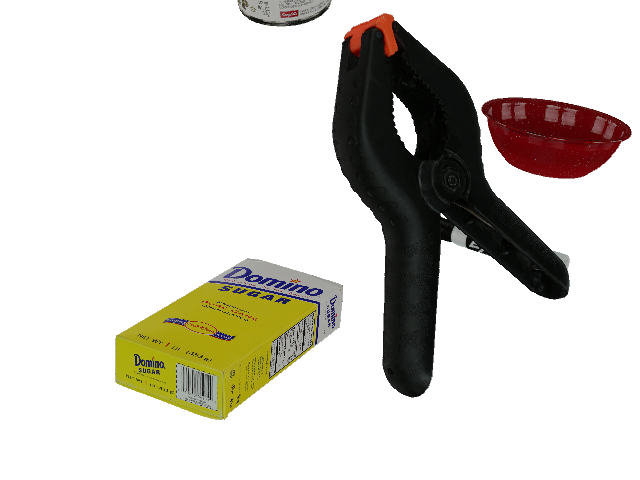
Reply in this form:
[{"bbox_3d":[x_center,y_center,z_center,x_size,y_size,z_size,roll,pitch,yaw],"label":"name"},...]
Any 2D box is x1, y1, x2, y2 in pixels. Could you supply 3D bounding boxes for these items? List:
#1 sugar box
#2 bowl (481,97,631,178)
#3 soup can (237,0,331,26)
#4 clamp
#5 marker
[{"bbox_3d":[-0.063,0.067,0.800,0.093,0.048,0.176,16,27,24],"label":"sugar box"},{"bbox_3d":[0.251,-0.108,1.162,0.162,0.055,0.162,6,23,-3],"label":"bowl"},{"bbox_3d":[-0.027,-0.204,0.714,0.068,0.102,0.068,-2,42,1],"label":"soup can"},{"bbox_3d":[0.046,-0.016,0.498,0.120,0.171,0.039,-40,14,-37],"label":"clamp"},{"bbox_3d":[0.133,0.003,0.829,0.121,0.020,0.020,19,10,30],"label":"marker"}]
